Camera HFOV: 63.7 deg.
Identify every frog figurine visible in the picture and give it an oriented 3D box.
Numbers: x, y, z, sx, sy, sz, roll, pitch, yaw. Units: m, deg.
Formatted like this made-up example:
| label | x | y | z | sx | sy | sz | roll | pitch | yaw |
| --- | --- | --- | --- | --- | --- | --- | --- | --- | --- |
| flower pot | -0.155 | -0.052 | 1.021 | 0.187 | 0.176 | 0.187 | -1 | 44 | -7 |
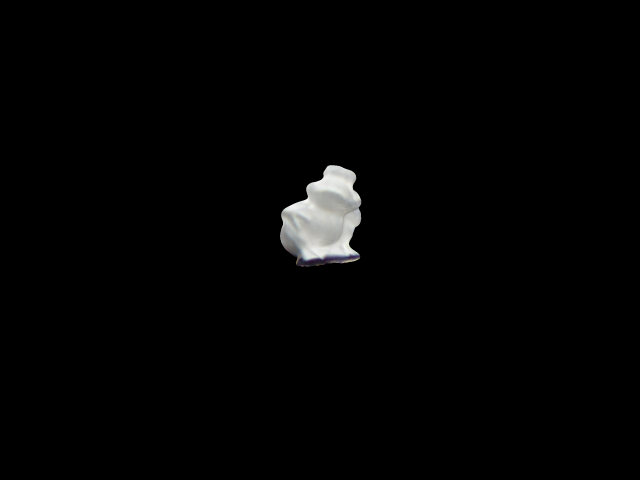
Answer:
| label | x | y | z | sx | sy | sz | roll | pitch | yaw |
| --- | --- | --- | --- | --- | --- | --- | --- | --- | --- |
| frog figurine | 0.003 | -0.043 | 0.850 | 0.137 | 0.159 | 0.123 | -1 | 3 | -11 |
